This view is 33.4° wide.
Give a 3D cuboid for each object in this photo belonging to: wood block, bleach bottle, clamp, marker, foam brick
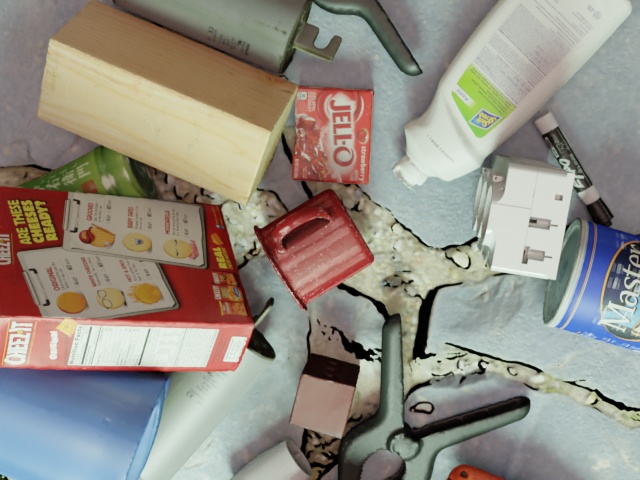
[{"bbox_3d":[-0.137,-0.125,0.966,0.206,0.090,0.090,23,129,1],"label":"wood block"},{"bbox_3d":[0.157,-0.149,0.966,0.251,0.068,0.102,-45,82,12],"label":"bleach bottle"},{"bbox_3d":[0.044,-0.226,0.977,0.171,0.039,0.120,18,92,9],"label":"clamp"},{"bbox_3d":[0.237,-0.064,0.991,0.020,0.020,0.121,-31,94,8],"label":"marker"},{"bbox_3d":[0.075,0.181,1.023,0.164,0.036,0.210,40,101,-9],"label":"clamp"},{"bbox_3d":[0.005,0.145,1.007,0.053,0.078,0.051,15,100,3],"label":"foam brick"}]

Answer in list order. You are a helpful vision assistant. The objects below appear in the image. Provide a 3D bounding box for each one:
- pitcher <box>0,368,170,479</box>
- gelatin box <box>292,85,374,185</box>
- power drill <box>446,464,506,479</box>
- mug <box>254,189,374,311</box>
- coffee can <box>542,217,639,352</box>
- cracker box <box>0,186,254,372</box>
[{"bbox_3d":[-0.256,0.131,0.923,0.243,0.149,0.145,21,108,-1],"label":"pitcher"},{"bbox_3d":[0.012,-0.098,0.999,0.073,0.030,0.089,4,98,4],"label":"gelatin box"},{"bbox_3d":[0.179,0.325,1.004,0.184,0.057,0.187,23,80,-5],"label":"power drill"},{"bbox_3d":[-0.006,0.001,0.975,0.081,0.117,0.093,-31,61,3],"label":"mug"},{"bbox_3d":[0.284,0.048,0.958,0.140,0.102,0.103,17,98,3],"label":"coffee can"},{"bbox_3d":[-0.180,0.036,0.926,0.213,0.164,0.072,3,130,-22],"label":"cracker box"}]
